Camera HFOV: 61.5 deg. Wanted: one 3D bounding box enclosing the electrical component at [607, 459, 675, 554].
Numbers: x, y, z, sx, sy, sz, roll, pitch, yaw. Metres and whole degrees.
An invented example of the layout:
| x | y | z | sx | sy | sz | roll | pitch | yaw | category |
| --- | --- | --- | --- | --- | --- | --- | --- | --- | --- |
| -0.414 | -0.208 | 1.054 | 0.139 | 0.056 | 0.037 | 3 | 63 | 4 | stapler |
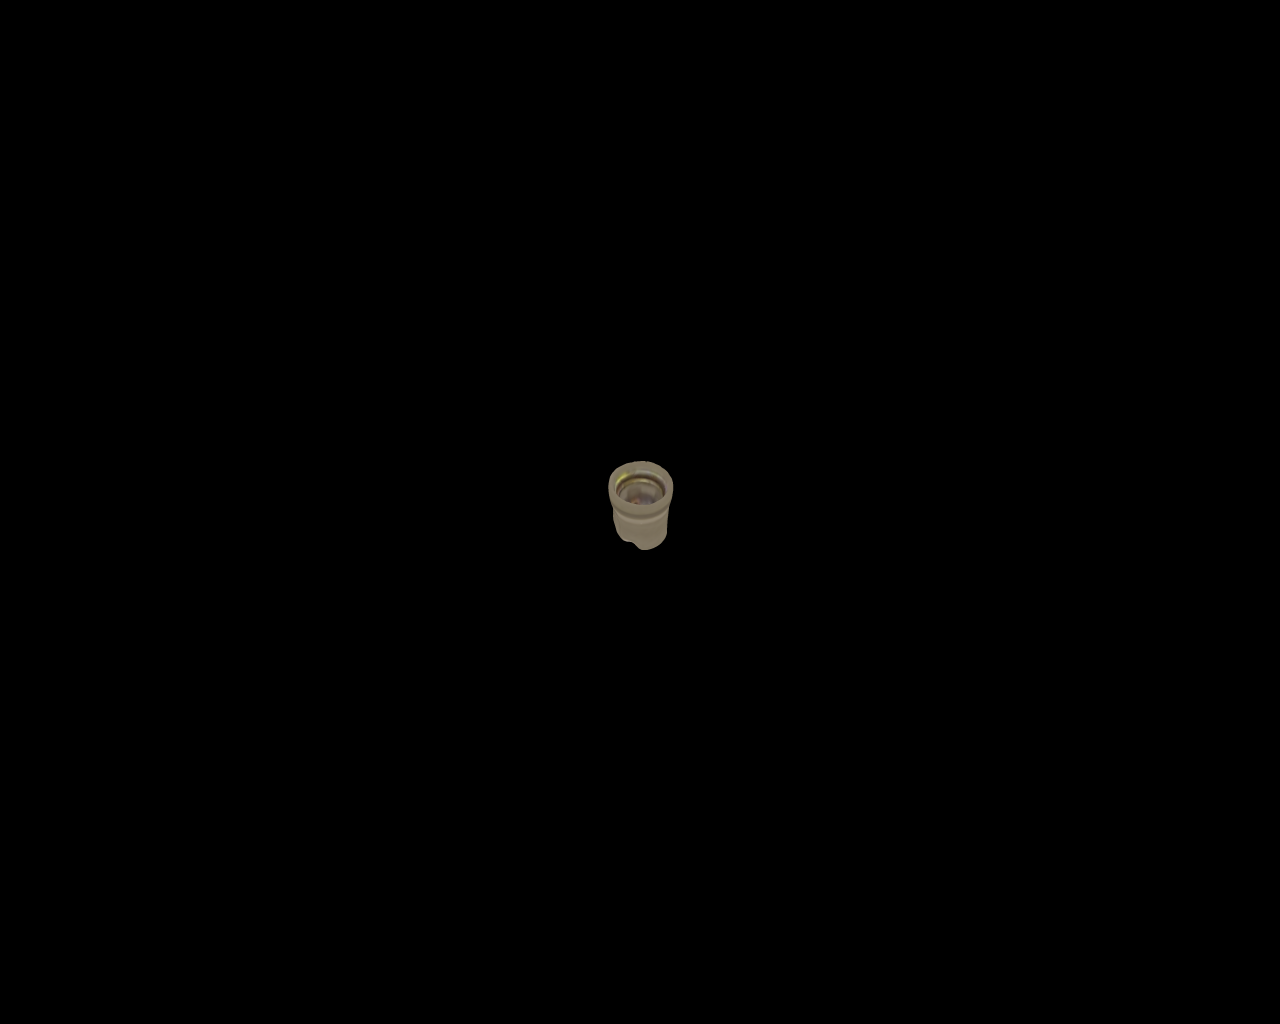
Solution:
| x | y | z | sx | sy | sz | roll | pitch | yaw | category |
| --- | --- | --- | --- | --- | --- | --- | --- | --- | --- |
| 0.001 | -0.003 | 0.650 | 0.040 | 0.040 | 0.046 | 0 | -43 | 0 | electrical component |
